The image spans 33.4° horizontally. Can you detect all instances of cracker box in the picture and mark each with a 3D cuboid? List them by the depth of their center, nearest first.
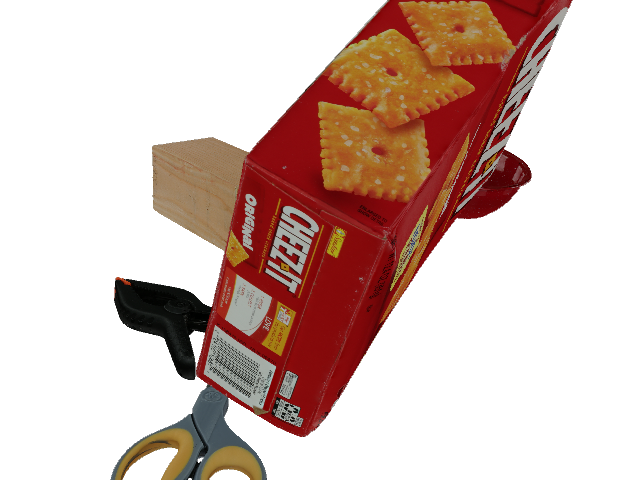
[{"bbox_3d":[0.034,-0.031,0.509,0.072,0.213,0.164,31,-38,10],"label":"cracker box"}]

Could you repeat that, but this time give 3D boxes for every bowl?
[{"bbox_3d":[0.153,-0.068,1.208,0.162,0.055,0.162,8,26,-4],"label":"bowl"}]

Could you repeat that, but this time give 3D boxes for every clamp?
[{"bbox_3d":[-0.153,0.087,1.138,0.210,0.036,0.164,18,21,28],"label":"clamp"}]

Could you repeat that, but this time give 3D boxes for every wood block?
[{"bbox_3d":[-0.117,-0.056,1.287,0.090,0.090,0.206,-11,23,-33],"label":"wood block"}]

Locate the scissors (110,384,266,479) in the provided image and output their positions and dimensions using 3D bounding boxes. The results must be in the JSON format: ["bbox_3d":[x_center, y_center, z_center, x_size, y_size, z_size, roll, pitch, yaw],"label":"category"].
[{"bbox_3d":[-0.053,0.110,0.655,0.096,0.016,0.201,15,30,20],"label":"scissors"}]
